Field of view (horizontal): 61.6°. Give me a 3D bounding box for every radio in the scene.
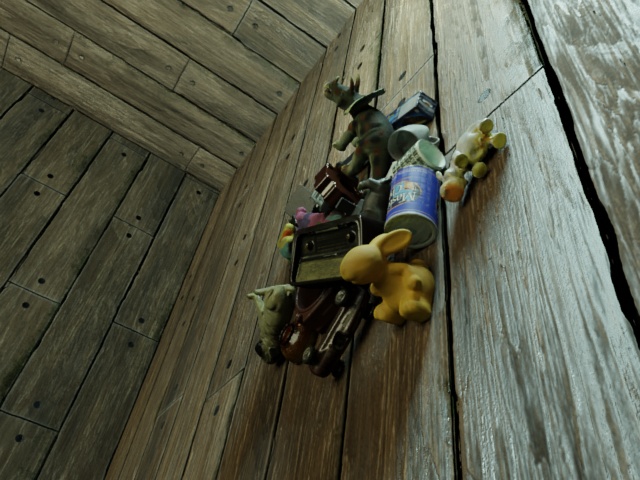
[{"bbox_3d":[0.033,0.029,1.123,0.230,0.073,0.131,-12,71,47],"label":"radio"}]

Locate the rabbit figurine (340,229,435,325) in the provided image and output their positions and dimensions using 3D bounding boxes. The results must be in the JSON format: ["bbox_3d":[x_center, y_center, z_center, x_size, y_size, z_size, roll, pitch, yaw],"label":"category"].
[{"bbox_3d":[0.121,0.058,0.970,0.122,0.173,0.162,-18,50,68],"label":"rabbit figurine"}]

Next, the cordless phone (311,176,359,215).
[{"bbox_3d":[0.040,-0.147,1.567,0.146,0.088,0.184,-58,26,8],"label":"cordless phone"}]

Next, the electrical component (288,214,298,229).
[{"bbox_3d":[-0.066,-0.011,1.656,0.134,0.058,0.114,-111,36,-54],"label":"electrical component"}]

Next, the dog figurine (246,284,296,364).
[{"bbox_3d":[-0.106,0.218,1.388,0.172,0.121,0.190,-35,63,61],"label":"dog figurine"}]

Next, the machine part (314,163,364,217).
[{"bbox_3d":[0.064,-0.122,1.384,0.056,0.179,0.179,-48,22,23],"label":"machine part"}]

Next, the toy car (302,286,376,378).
[{"bbox_3d":[0.043,0.190,1.102,0.202,0.089,0.053,-59,18,-1],"label":"toy car"}]

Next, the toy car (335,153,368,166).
[{"bbox_3d":[0.098,-0.232,1.631,0.201,0.056,0.073,-40,21,42],"label":"toy car"}]

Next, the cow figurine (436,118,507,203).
[{"bbox_3d":[0.277,-0.151,1.038,0.167,0.068,0.098,-55,14,4],"label":"cow figurine"}]

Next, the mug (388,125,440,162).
[{"bbox_3d":[0.228,-0.234,1.259,0.110,0.080,0.107,3,28,30],"label":"mug"}]

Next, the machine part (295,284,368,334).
[{"bbox_3d":[0.024,0.106,1.278,0.201,0.087,0.201,-51,20,27],"label":"machine part"}]

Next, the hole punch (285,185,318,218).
[{"bbox_3d":[-0.036,-0.103,1.763,0.142,0.092,0.116,-55,50,9],"label":"hole punch"}]

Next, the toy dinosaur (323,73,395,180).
[{"bbox_3d":[0.135,-0.259,1.384,0.192,0.131,0.405,-58,45,41],"label":"toy dinosaur"}]

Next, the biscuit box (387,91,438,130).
[{"bbox_3d":[0.220,-0.311,1.425,0.203,0.063,0.059,-29,36,57],"label":"biscuit box"}]

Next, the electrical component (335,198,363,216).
[{"bbox_3d":[0.098,-0.059,1.279,0.075,0.119,0.048,-56,18,3],"label":"electrical component"}]

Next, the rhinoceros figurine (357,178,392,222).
[{"bbox_3d":[0.125,-0.042,1.175,0.073,0.112,0.190,32,-116,-74],"label":"rhinoceros figurine"}]

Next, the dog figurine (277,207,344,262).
[{"bbox_3d":[-0.003,-0.004,1.426,0.191,0.108,0.219,-57,32,-5],"label":"dog figurine"}]

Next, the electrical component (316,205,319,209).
[{"bbox_3d":[0.028,-0.117,1.652,0.102,0.045,0.078,-42,24,42],"label":"electrical component"}]
